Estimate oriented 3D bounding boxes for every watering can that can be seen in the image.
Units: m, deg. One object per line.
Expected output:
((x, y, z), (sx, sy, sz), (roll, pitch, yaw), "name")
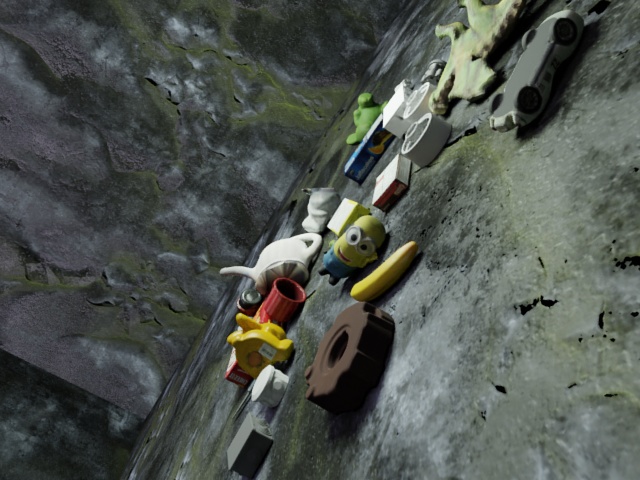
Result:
((-0.148, 0.083, 1.509), (0.346, 0.102, 0.229), (-24, 25, 9), "watering can")

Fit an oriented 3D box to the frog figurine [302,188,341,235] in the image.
((0.005, -0.079, 1.566), (0.138, 0.123, 0.159), (-84, -10, -87), "frog figurine")

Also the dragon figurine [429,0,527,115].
((0.326, -0.375, 0.997), (0.404, 0.122, 0.247), (140, 141, -63), "dragon figurine")
